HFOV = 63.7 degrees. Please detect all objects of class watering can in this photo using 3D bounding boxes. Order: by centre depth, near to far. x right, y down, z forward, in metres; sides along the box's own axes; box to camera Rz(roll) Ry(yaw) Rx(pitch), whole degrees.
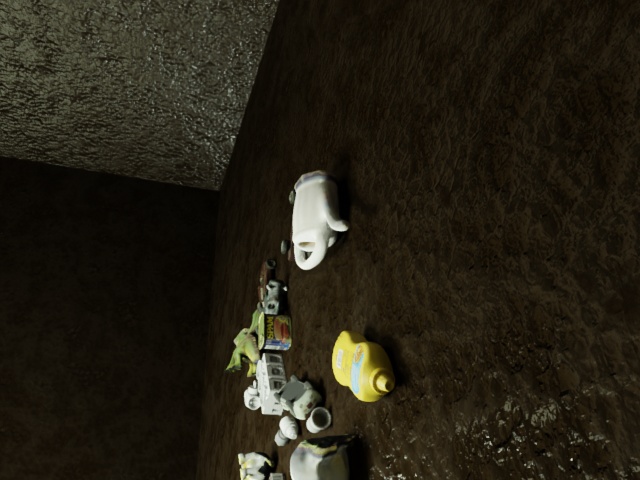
[{"bbox_3d":[0.004,-0.059,1.177,0.342,0.104,0.228,136,139,-63],"label":"watering can"}]

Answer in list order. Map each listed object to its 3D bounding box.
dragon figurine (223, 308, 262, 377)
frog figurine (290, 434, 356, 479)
[{"bbox_3d":[-0.229,0.330,1.741,0.403,0.122,0.248,136,148,-57],"label":"dragon figurine"},{"bbox_3d":[0.011,0.437,0.907,0.136,0.122,0.161,29,-124,-73],"label":"frog figurine"}]
